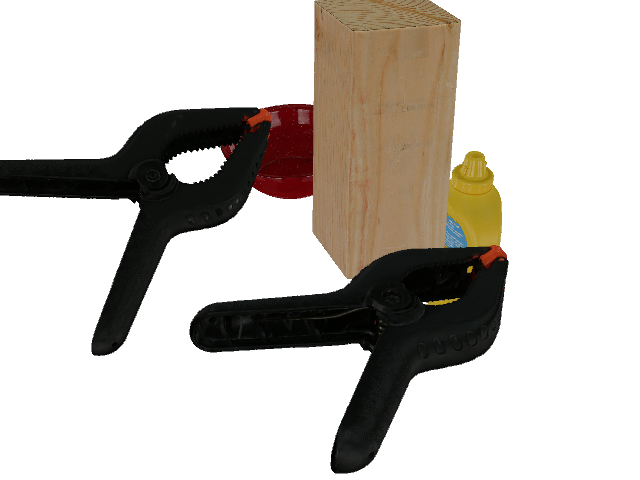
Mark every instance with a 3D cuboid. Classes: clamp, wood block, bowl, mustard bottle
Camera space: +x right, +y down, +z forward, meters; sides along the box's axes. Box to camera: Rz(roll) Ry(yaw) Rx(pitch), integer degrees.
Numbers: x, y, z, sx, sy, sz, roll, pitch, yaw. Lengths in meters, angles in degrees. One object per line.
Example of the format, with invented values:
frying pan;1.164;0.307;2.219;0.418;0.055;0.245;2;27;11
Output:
clamp;-0.113;-0.025;0.724;0.209;0.165;0.036;-26;-22;-23
clamp;0.036;0.049;0.521;0.171;0.039;0.120;-19;46;-25
wood block;0.049;-0.084;0.861;0.090;0.206;0.091;-8;29;-16
bowl;-0.034;-0.096;1.238;0.162;0.055;0.162;-2;37;1
mustard bottle;0.147;-0.005;1.089;0.058;0.192;0.096;-10;37;-15
